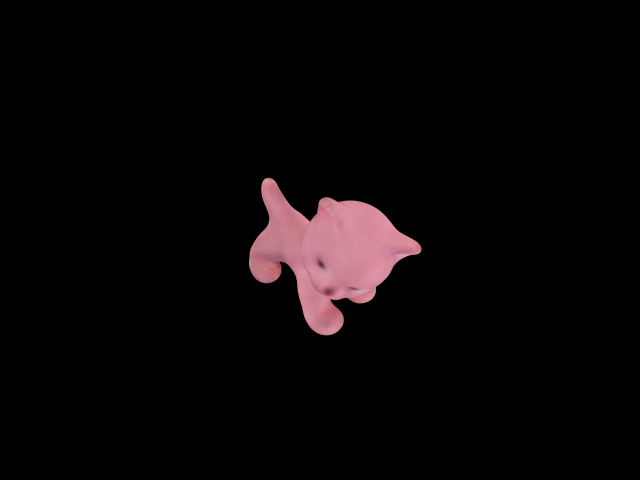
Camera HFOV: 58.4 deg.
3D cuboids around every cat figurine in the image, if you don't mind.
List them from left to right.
[{"bbox_3d":[0.004,0.001,0.400,0.127,0.118,0.067,36,58,27],"label":"cat figurine"}]
